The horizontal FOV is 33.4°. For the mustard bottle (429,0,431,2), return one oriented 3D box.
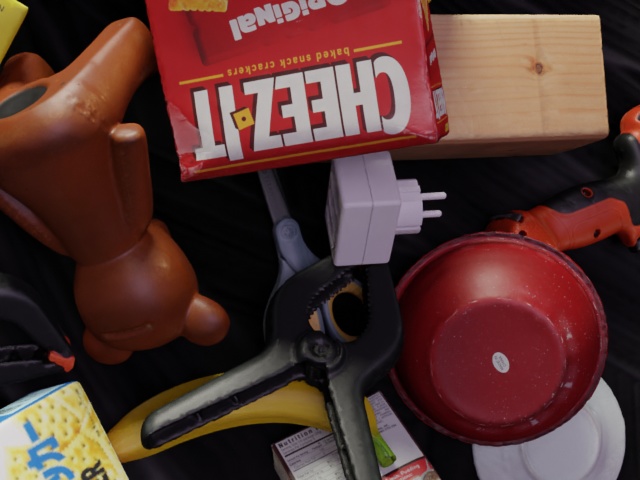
[{"bbox_3d":[0.000,-0.233,0.730,0.192,0.096,0.058,40,86,19],"label":"mustard bottle"}]

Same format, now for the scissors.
[{"bbox_3d":[-0.005,0.001,0.766,0.096,0.016,0.202,-2,88,-18],"label":"scissors"}]

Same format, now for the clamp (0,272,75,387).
[{"bbox_3d":[-0.232,0.039,0.667,0.171,0.039,0.120,12,115,-27],"label":"clamp"}]

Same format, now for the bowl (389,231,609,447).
[{"bbox_3d":[0.122,0.078,0.744,0.162,0.055,0.162,1,102,7],"label":"bowl"}]

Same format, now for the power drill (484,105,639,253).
[{"bbox_3d":[0.231,0.008,0.814,0.187,0.057,0.184,-28,95,-18],"label":"power drill"}]

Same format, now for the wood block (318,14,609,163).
[{"bbox_3d":[0.089,-0.107,0.760,0.205,0.090,0.091,-3,87,-16],"label":"wood block"}]

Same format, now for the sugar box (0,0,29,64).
[{"bbox_3d":[-0.261,-0.088,0.652,0.093,0.048,0.176,26,92,-28],"label":"sugar box"}]

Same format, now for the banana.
[{"bbox_3d":[-0.048,0.118,0.721,0.198,0.069,0.037,-1,132,0],"label":"banana"}]

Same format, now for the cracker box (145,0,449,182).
[{"bbox_3d":[-0.021,-0.152,0.641,0.164,0.072,0.214,-8,98,14],"label":"cracker box"}]

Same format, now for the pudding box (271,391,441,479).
[{"bbox_3d":[0.031,0.169,0.725,0.090,0.039,0.114,-24,50,-15],"label":"pudding box"}]

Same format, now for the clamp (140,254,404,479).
[{"bbox_3d":[-0.012,0.081,0.702,0.164,0.036,0.210,17,56,3],"label":"clamp"}]
